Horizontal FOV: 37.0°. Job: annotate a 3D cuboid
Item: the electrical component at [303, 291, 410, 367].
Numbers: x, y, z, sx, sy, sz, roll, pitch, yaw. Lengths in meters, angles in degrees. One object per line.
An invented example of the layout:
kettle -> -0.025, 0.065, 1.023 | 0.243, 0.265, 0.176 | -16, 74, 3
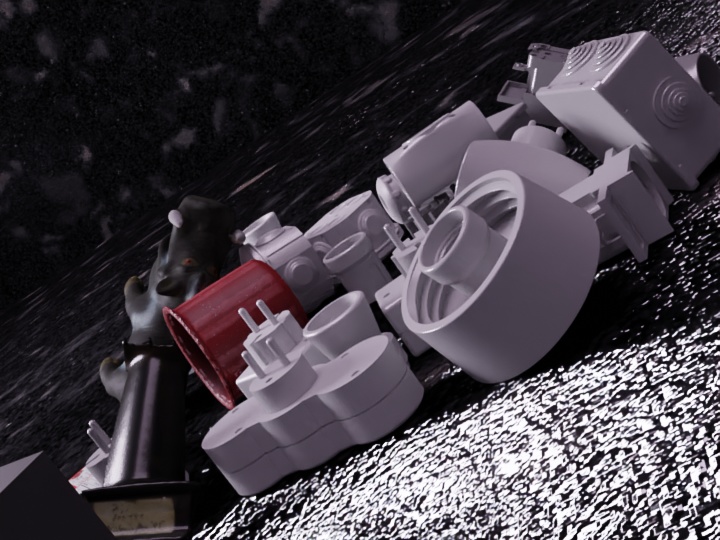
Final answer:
electrical component -> -0.001, 0.047, 0.655 | 0.045, 0.055, 0.045 | -33, 13, 9

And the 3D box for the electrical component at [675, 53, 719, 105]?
electrical component -> 0.191, -0.119, 0.713 | 0.077, 0.079, 0.043 | -23, 38, 42

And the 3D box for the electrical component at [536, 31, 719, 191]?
electrical component -> 0.167, -0.096, 0.649 | 0.048, 0.100, 0.100 | -49, 14, -4

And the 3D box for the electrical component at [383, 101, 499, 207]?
electrical component -> 0.060, -0.087, 0.808 | 0.077, 0.044, 0.079 | -34, 6, 2

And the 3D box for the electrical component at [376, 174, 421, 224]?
electrical component -> 0.049, -0.075, 0.987 | 0.062, 0.048, 0.048 | -29, 13, -4

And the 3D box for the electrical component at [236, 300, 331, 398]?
electrical component -> -0.051, 0.053, 0.711 | 0.066, 0.076, 0.047 | -24, 17, 41

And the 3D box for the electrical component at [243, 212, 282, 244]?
electrical component -> -0.085, -0.019, 1.074 | 0.044, 0.065, 0.044 | -34, 13, 9

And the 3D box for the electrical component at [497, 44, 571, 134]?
electrical component -> 0.163, -0.157, 0.917 | 0.081, 0.063, 0.042 | 14, 33, 12

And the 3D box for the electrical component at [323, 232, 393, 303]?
electrical component -> 0.000, 0.000, 0.837 | 0.040, 0.046, 0.040 | -33, 13, 9

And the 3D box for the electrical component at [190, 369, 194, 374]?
electrical component -> -0.149, 0.061, 0.978 | 0.047, 0.055, 0.055 | -25, 16, 25

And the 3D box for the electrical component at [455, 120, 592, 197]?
electrical component -> 0.109, -0.065, 0.688 | 0.043, 0.077, 0.079 | 85, -155, -55

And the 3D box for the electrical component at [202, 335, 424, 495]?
electrical component -> -0.039, 0.072, 0.621 | 0.138, 0.073, 0.052 | -29, 15, 27

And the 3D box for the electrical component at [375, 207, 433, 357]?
electrical component -> 0.045, -0.003, 0.673 | 0.083, 0.075, 0.047 | -35, 13, 2

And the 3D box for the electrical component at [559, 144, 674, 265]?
electrical component -> 0.140, -0.032, 0.613 | 0.064, 0.042, 0.081 | -33, 13, 27

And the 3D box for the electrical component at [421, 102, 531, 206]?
electrical component -> 0.098, -0.085, 0.889 | 0.100, 0.048, 0.099 | -18, 22, 52

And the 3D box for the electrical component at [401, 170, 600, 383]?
electrical component -> 0.066, -0.002, 0.566 | 0.108, 0.060, 0.108 | -47, 24, 28

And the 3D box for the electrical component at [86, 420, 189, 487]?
electrical component -> -0.151, 0.129, 0.697 | 0.047, 0.076, 0.066 | -37, 13, -4

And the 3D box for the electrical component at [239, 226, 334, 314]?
electrical component -> -0.063, 0.004, 0.911 | 0.051, 0.080, 0.080 | -33, 12, -15

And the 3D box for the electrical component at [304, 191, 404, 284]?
electrical component -> -0.006, -0.028, 0.941 | 0.080, 0.051, 0.080 | -33, 13, 9
